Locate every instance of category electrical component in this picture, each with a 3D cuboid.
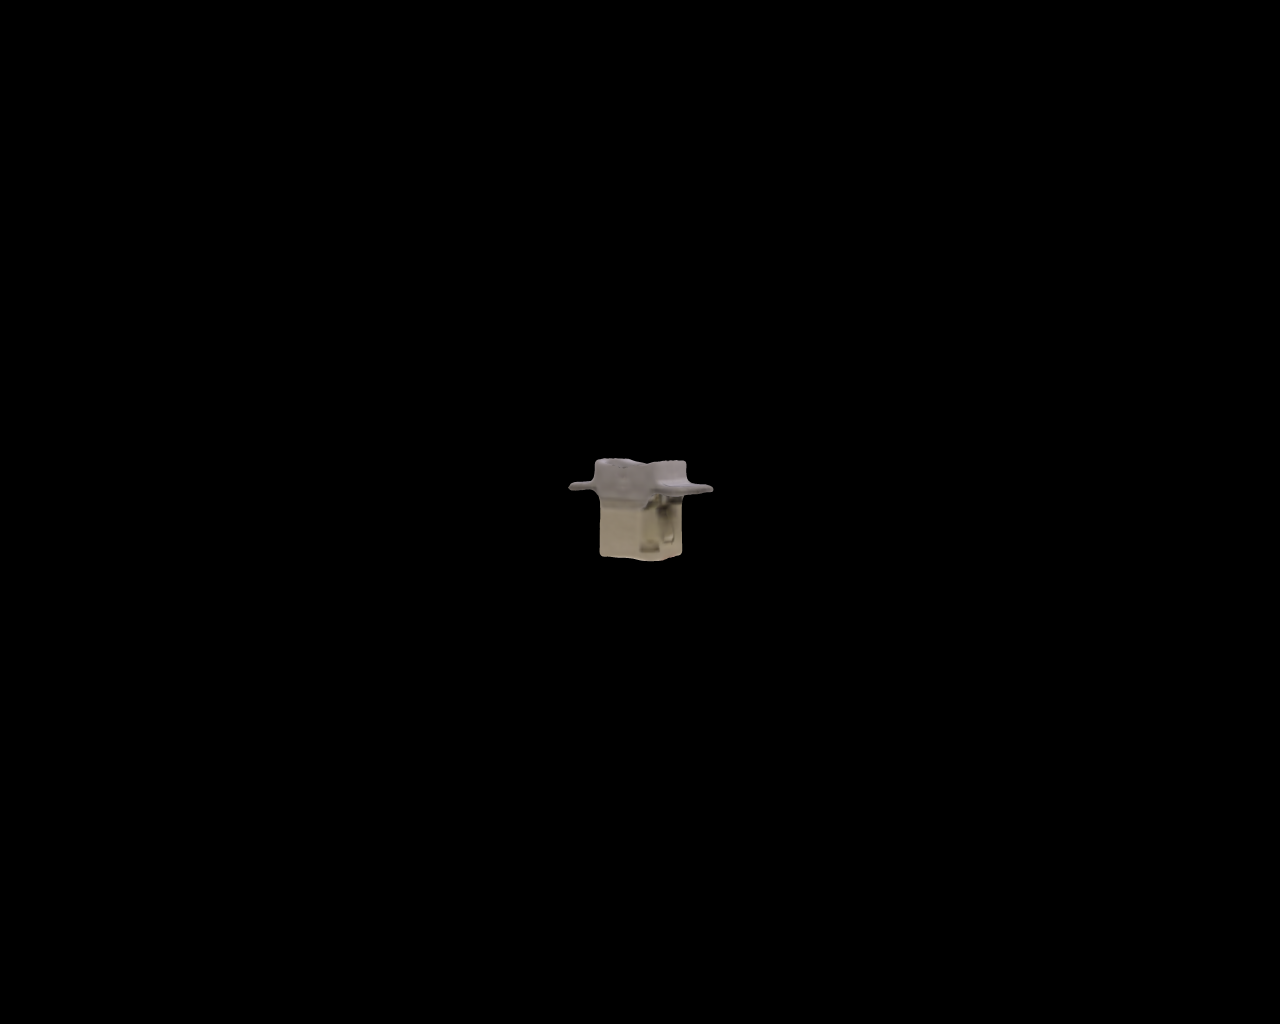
[{"bbox_3d":[0.001,-0.003,0.650,0.081,0.063,0.042,4,6,33],"label":"electrical component"}]
